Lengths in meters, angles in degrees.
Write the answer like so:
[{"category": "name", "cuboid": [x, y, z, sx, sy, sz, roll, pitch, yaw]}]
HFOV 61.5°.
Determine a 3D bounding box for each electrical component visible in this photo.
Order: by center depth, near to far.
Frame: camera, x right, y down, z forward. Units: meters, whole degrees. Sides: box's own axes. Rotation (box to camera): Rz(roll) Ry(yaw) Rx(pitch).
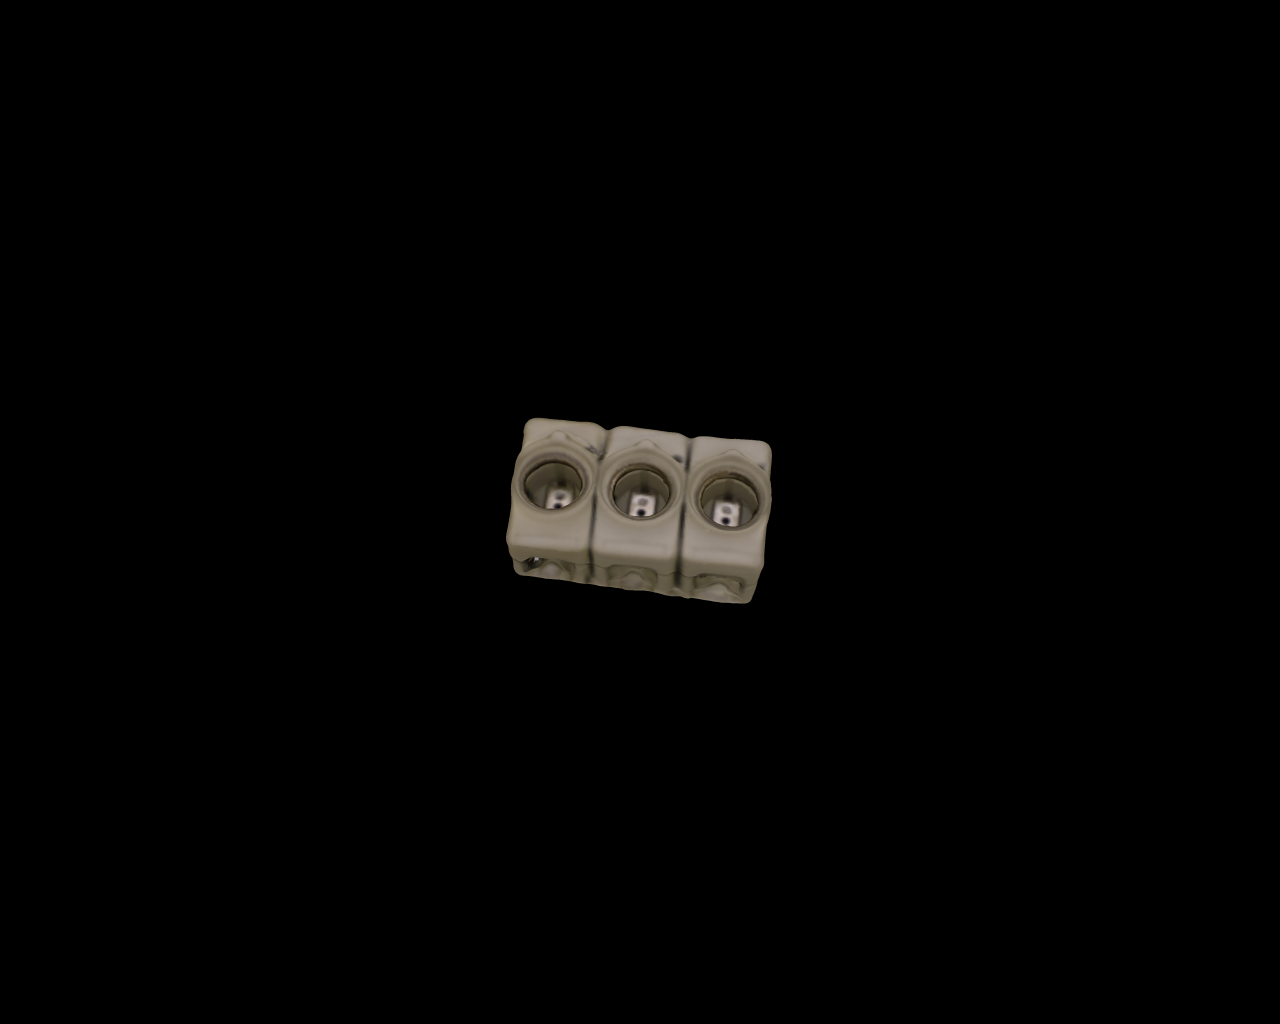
[{"category": "electrical component", "cuboid": [0.001, -0.003, 0.650, 0.150, 0.089, 0.061, 6, -27, 3]}]
